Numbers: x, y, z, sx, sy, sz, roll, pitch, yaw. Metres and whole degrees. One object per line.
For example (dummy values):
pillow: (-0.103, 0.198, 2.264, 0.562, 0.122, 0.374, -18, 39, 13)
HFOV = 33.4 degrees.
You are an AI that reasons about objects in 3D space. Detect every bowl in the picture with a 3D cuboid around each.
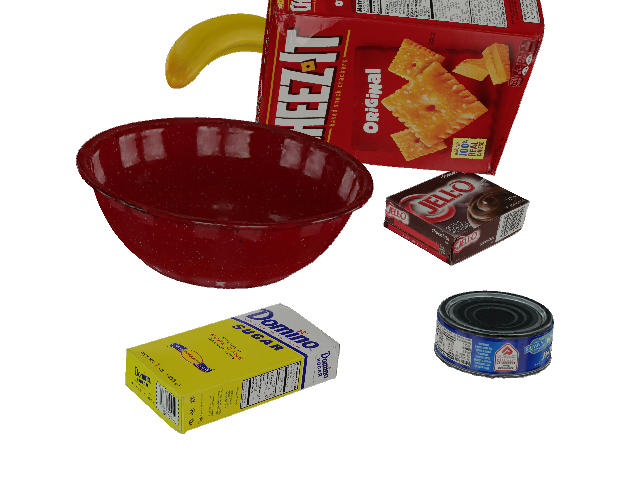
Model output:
bowl: (-0.054, -0.017, 0.591, 0.162, 0.055, 0.162, 6, 23, -3)

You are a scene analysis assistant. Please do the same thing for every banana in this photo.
banana: (-0.090, -0.189, 1.037, 0.070, 0.037, 0.197, 44, 38, 20)

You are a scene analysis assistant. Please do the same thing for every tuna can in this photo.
tuna can: (0.127, 0.067, 0.781, 0.086, 0.034, 0.086, 1, 19, -1)

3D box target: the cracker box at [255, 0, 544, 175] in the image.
cracker box: (0.059, -0.136, 0.880, 0.213, 0.072, 0.164, 4, -38, -6)

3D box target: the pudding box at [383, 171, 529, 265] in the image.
pudding box: (0.131, -0.026, 1.031, 0.113, 0.039, 0.090, -22, 41, -38)

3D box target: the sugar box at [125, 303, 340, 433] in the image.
sugar box: (-0.078, 0.111, 0.971, 0.175, 0.048, 0.093, -18, 35, -37)
